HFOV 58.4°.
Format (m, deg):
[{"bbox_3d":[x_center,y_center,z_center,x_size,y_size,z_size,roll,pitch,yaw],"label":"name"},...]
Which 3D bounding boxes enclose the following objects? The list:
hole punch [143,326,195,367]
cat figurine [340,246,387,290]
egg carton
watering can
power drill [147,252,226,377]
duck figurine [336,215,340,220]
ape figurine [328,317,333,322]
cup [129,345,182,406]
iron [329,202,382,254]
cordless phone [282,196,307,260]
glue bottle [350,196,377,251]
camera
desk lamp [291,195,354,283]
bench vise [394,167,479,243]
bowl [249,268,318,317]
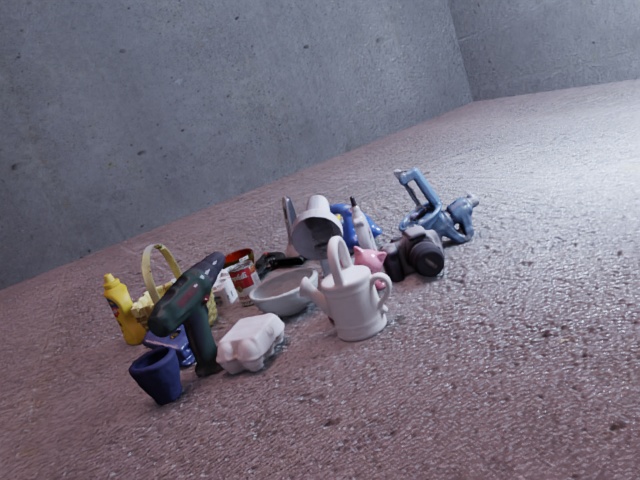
[{"bbox_3d":[-0.319,0.225,1.264,0.101,0.091,0.109,-15,16,17],"label":"hole punch"},{"bbox_3d":[0.094,0.063,1.270,0.127,0.118,0.067,-2,23,48],"label":"cat figurine"},{"bbox_3d":[-0.136,0.205,1.147,0.107,0.069,0.150,-13,16,23],"label":"egg carton"},{"bbox_3d":[0.045,0.088,1.092,0.173,0.194,0.101,-20,15,0],"label":"watering can"},{"bbox_3d":[-0.241,0.158,1.174,0.075,0.208,0.230,-9,18,34],"label":"power drill"},{"bbox_3d":[0.026,-0.045,1.797,0.104,0.086,0.077,-15,16,16],"label":"duck figurine"},{"bbox_3d":[0.034,0.120,1.193,0.077,0.092,0.076,-7,20,39],"label":"ape figurine"},{"bbox_3d":[-0.306,0.262,1.108,0.091,0.095,0.117,-19,15,1],"label":"cup"},{"bbox_3d":[0.055,-0.044,1.648,0.119,0.141,0.257,-28,17,-29],"label":"iron"},{"bbox_3d":[-0.073,-0.037,1.698,0.094,0.185,0.147,-24,16,-16],"label":"cordless phone"},{"bbox_3d":[0.107,-0.033,1.483,0.037,0.173,0.078,-16,15,11],"label":"glue bottle"},{"bbox_3d":[0.210,0.031,1.270,0.143,0.101,0.136,-20,15,0],"label":"camera"},{"bbox_3d":[0.013,0.005,1.389,0.118,0.214,0.203,-17,15,10],"label":"desk lamp"},{"bbox_3d":[0.267,-0.087,1.385,0.208,0.220,0.121,-24,16,-17],"label":"bench vise"},{"bbox_3d":[-0.074,0.131,1.323,0.167,0.075,0.167,-18,15,5],"label":"bowl"}]
